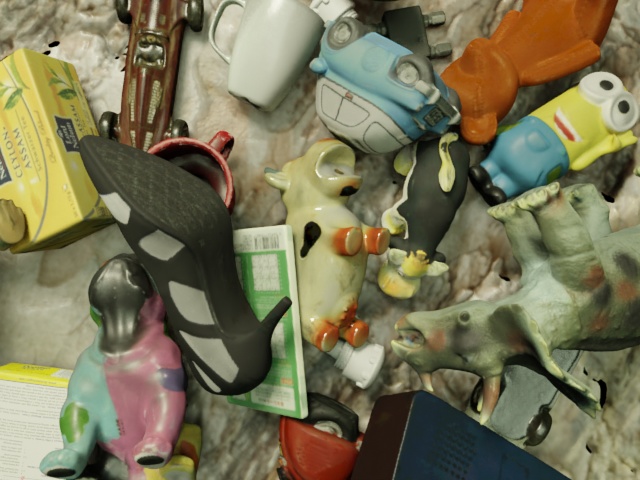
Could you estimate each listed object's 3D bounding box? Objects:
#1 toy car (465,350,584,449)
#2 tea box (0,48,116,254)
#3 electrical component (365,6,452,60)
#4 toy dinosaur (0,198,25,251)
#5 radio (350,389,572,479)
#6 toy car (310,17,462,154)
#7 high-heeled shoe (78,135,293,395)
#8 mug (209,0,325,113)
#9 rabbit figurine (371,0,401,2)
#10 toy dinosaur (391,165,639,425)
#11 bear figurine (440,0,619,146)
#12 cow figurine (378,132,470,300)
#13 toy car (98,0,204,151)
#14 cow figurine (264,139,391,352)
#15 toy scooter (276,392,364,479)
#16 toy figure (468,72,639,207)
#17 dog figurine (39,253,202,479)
[{"bbox_3d":[0.223,0.125,0.556,0.073,0.056,0.201,31,84,5],"label":"toy car"},{"bbox_3d":[-0.270,-0.082,0.522,0.098,0.068,0.169,-23,88,19],"label":"tea box"},{"bbox_3d":[0.094,-0.218,0.586,0.094,0.021,0.063,-10,88,-4],"label":"electrical component"},{"bbox_3d":[-0.370,0.004,0.484,0.199,0.105,0.471,-17,82,28],"label":"toy dinosaur"},{"bbox_3d":[0.139,0.244,0.480,0.229,0.073,0.131,33,59,-10],"label":"radio"},{"bbox_3d":[0.052,-0.136,0.524,0.162,0.109,0.103,45,104,34],"label":"toy car"},{"bbox_3d":[-0.131,0.031,0.476,0.249,0.086,0.145,43,123,-1],"label":"high-heeled shoe"},{"bbox_3d":[-0.063,-0.193,0.549,0.109,0.081,0.107,22,94,-7],"label":"mug"},{"bbox_3d":[0.044,-0.310,0.522,0.159,0.121,0.170,-3,67,-3],"label":"rabbit figurine"},{"bbox_3d":[0.267,0.034,0.494,0.405,0.131,0.192,-14,86,-21],"label":"toy dinosaur"},{"bbox_3d":[0.192,-0.197,0.542,0.196,0.131,0.120,-32,50,-9],"label":"bear figurine"},{"bbox_3d":[0.106,-0.020,0.537,0.068,0.098,0.167,13,86,-8],"label":"cow figurine"},{"bbox_3d":[-0.174,-0.175,0.556,0.089,0.053,0.202,8,85,-5],"label":"toy car"},{"bbox_3d":[-0.001,-0.002,0.530,0.127,0.085,0.194,18,104,39],"label":"cow figurine"},{"bbox_3d":[0.030,0.241,0.530,0.184,0.075,0.135,25,85,-6],"label":"toy scooter"},{"bbox_3d":[0.238,-0.104,0.559,0.180,0.089,0.082,-36,106,5],"label":"toy figure"},{"bbox_3d":[-0.173,0.120,0.518,0.109,0.191,0.219,-6,53,0],"label":"dog figurine"}]
